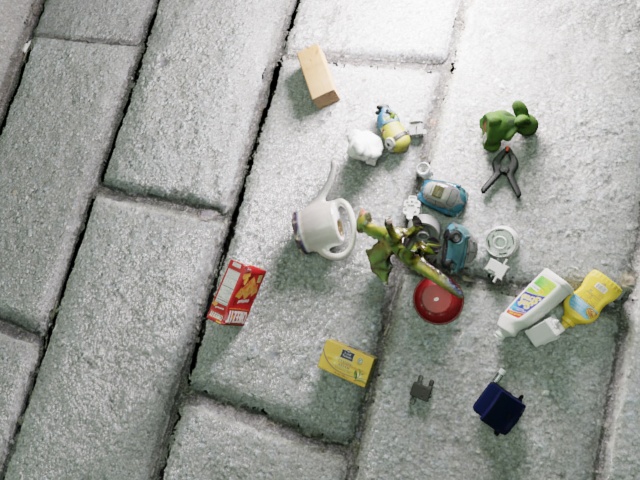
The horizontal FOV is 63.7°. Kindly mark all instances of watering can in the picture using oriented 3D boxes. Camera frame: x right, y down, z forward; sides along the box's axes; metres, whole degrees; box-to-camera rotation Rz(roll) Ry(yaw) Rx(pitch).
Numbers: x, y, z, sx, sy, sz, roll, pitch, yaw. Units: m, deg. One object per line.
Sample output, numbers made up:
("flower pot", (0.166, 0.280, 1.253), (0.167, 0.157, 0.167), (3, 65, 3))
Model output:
("watering can", (0.005, -0.089, 1.771), (0.223, 0.103, 0.352), (-16, 74, 16))

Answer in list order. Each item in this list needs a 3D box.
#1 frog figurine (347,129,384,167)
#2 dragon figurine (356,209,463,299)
("frog figurine", (0.146, -0.323, 1.748), (0.122, 0.158, 0.139), (-39, 70, 7))
("dragon figurine", (0.252, 0.057, 1.631), (0.414, 0.123, 0.238), (56, 142, 12))
